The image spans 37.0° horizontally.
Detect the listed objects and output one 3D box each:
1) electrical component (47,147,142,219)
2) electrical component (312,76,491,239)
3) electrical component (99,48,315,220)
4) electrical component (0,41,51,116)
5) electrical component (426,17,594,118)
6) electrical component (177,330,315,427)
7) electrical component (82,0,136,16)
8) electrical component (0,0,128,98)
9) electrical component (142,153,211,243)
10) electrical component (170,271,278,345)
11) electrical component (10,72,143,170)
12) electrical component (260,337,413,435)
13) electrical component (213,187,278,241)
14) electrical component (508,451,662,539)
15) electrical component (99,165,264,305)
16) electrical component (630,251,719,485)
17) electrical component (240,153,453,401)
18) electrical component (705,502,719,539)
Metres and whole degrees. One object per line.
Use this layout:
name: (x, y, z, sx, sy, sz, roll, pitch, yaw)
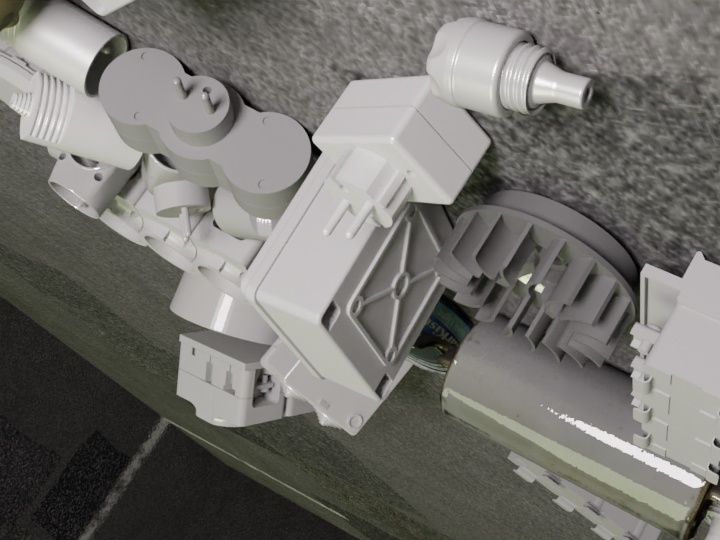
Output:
electrical component: (-0.195, -0.088, 0.767, 0.079, 0.077, 0.044, 29, 163, 16)
electrical component: (0.009, -0.046, 0.501, 0.047, 0.076, 0.066, 43, 161, -31)
electrical component: (-0.090, -0.086, 0.617, 0.138, 0.052, 0.073, 29, 163, 14)
electrical component: (-0.211, -0.131, 0.720, 0.080, 0.051, 0.080, 30, 164, 10)
electrical component: (0.058, -0.073, 0.405, 0.061, 0.035, 0.035, 21, 160, 29)
electrical component: (-0.072, 0.089, 0.932, 0.089, 0.061, 0.150, 18, -164, 42)
electrical component: (-0.112, -0.163, 0.425, 0.109, 0.056, 0.109, 41, 162, -26)
electrical component: (-0.186, -0.143, 0.650, 0.081, 0.043, 0.043, 31, 164, 7)
electrical component: (-0.121, -0.059, 0.723, 0.043, 0.079, 0.077, -7, 172, -15)
electrical component: (-0.097, 0.018, 0.893, 0.108, 0.060, 0.108, 17, -176, -1)
electrical component: (-0.178, -0.094, 0.673, 0.081, 0.043, 0.043, 15, 176, -33)
electrical component: (-0.014, 0.070, 0.849, 0.100, 0.099, 0.048, 42, 175, -28)
electrical component: (-0.059, -0.040, 0.708, 0.043, 0.043, 0.081, 43, 161, -31)
electrical component: (0.171, 0.146, 0.775, 0.121, 0.063, 0.079, 38, 163, -16)
electrical component: (-0.126, -0.037, 0.813, 0.150, 0.061, 0.089, 28, 163, 17)
electrical component: (0.166, 0.052, 0.513, 0.079, 0.063, 0.121, 26, 162, 24)
electrical component: (0.000, 0.000, 0.596, 0.056, 0.108, 0.108, 21, 160, 30)
electrical component: (0.234, 0.150, 0.669, 0.043, 0.062, 0.043, 30, 164, 10)
